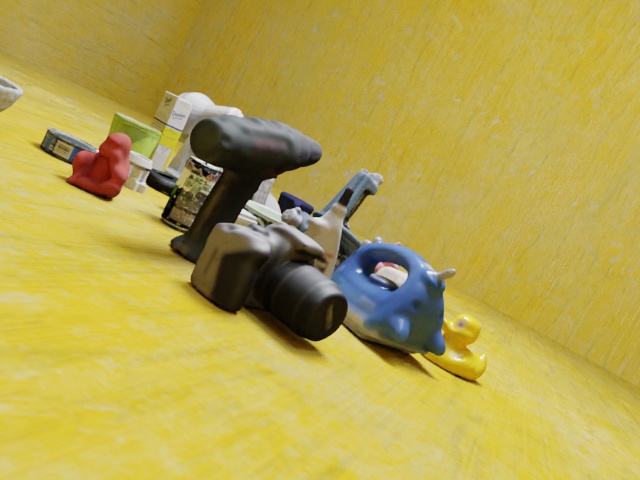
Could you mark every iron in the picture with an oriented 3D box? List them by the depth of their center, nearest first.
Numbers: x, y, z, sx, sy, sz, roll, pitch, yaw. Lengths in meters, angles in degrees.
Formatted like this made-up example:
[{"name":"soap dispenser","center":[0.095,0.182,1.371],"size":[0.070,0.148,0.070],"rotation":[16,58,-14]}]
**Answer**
[{"name":"iron","center":[0.090,0.063,0.843],"size":[0.119,0.141,0.257],"rotation":[24,7,-35]}]

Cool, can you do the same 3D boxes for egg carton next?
[{"name":"egg carton","center":[0.180,0.113,1.197],"size":[0.149,0.069,0.108],"rotation":[33,7,41]}]

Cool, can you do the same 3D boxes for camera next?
[{"name":"camera","center":[-0.040,0.041,0.625],"size":[0.136,0.101,0.144],"rotation":[32,7,39]}]

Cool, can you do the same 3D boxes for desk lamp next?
[{"name":"desk lamp","center":[-0.268,-0.219,1.300],"size":[0.202,0.213,0.118],"rotation":[32,7,37]}]

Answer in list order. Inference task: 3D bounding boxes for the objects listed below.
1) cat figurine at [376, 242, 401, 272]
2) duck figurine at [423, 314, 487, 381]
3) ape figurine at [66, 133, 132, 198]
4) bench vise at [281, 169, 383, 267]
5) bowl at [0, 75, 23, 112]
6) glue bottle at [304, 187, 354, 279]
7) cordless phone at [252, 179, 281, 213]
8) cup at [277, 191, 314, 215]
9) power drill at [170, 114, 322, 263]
[{"name":"cat figurine","center":[0.145,0.049,1.352],"size":[0.128,0.118,0.067],"rotation":[23,8,-43]},{"name":"duck figurine","center":[0.216,0.158,0.876],"size":[0.105,0.086,0.077],"rotation":[27,6,-8]},{"name":"ape figurine","center":[-0.294,-0.107,0.794],"size":[0.077,0.092,0.076],"rotation":[30,6,24]},{"name":"bench vise","center":[0.030,-0.030,0.987],"size":[0.121,0.220,0.208],"rotation":[30,6,21]},{"name":"bowl","center":[-0.520,-0.220,0.811],"size":[0.167,0.075,0.167],"rotation":[28,6,-3]},{"name":"glue bottle","center":[0.002,0.003,0.795],"size":[0.078,0.173,0.037],"rotation":[23,7,-42]},{"name":"cordless phone","center":[-0.106,-0.104,1.190],"size":[0.094,0.185,0.148],"rotation":[30,6,22]},{"name":"cup","center":[-0.073,-0.057,1.388],"size":[0.092,0.095,0.117],"rotation":[27,6,-7]},{"name":"power drill","center":[-0.099,-0.065,0.748],"size":[0.075,0.208,0.230],"rotation":[31,6,26]}]
